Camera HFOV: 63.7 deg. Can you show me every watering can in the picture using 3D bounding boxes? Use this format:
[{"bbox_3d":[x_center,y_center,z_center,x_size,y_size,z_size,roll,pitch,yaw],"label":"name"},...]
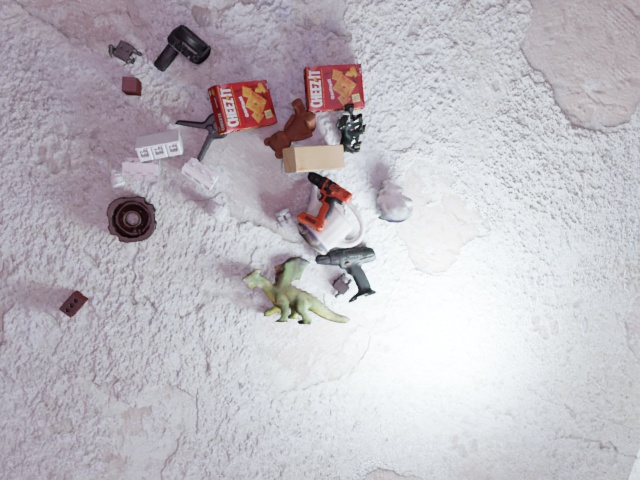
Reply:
[{"bbox_3d":[0.006,-0.096,1.916,0.225,0.103,0.349,-42,85,-5],"label":"watering can"}]

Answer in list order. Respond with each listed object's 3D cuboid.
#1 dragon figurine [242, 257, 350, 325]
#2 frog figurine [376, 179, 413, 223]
[{"bbox_3d":[-0.086,0.185,1.919,0.410,0.122,0.244,4,85,-9],"label":"dragon figurine"},{"bbox_3d":[0.281,-0.148,1.937,0.137,0.124,0.157,3,106,12],"label":"frog figurine"}]
